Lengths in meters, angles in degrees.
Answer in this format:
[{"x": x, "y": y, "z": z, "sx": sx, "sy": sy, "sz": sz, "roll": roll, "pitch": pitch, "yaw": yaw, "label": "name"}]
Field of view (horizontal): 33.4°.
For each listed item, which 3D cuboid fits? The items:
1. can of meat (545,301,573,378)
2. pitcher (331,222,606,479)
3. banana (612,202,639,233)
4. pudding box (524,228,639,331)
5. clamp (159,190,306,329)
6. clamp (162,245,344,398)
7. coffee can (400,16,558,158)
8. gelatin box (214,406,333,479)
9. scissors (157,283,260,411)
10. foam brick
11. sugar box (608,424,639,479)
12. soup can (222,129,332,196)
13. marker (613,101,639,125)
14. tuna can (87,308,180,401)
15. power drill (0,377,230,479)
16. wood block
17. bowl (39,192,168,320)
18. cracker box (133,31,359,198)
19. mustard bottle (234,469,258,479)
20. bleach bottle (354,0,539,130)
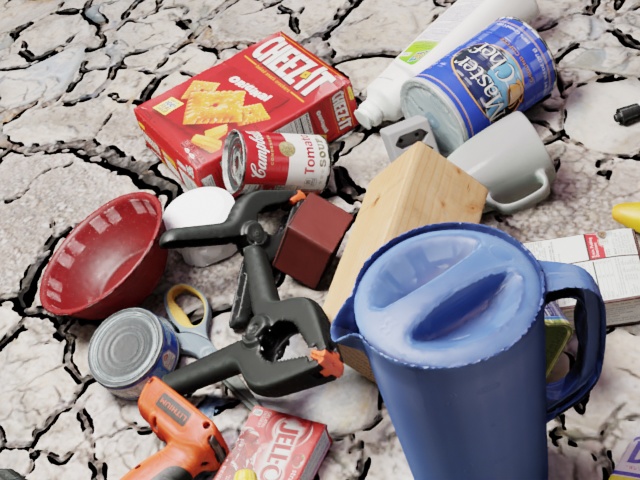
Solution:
[{"x": 0.165, "y": 0.077, "z": 0.921, "sx": 0.057, "sy": 0.102, "sz": 0.084, "roll": -1, "pitch": 42, "yaw": -23, "label": "can of meat"}, {"x": 0.119, "y": 0.112, "z": 0.797, "sx": 0.149, "sy": 0.243, "sz": 0.144, "roll": 22, "pitch": 56, "yaw": 34, "label": "pitcher"}, {"x": 0.355, "y": 0.008, "z": 0.967, "sx": 0.069, "sy": 0.037, "sz": 0.198, "roll": -13, "pitch": 36, "yaw": -26, "label": "banana"}, {"x": 0.242, "y": 0.038, "z": 0.981, "sx": 0.113, "sy": 0.039, "sz": 0.090, "roll": -10, "pitch": 45, "yaw": 11, "label": "pudding box"}, {"x": -0.082, "y": -0.004, "z": 1.092, "sx": 0.039, "sy": 0.120, "sz": 0.171, "roll": -28, "pitch": 20, "yaw": 50, "label": "clamp"}, {"x": -0.047, "y": 0.079, "z": 0.954, "sx": 0.210, "sy": 0.036, "sz": 0.164, "roll": 3, "pitch": 61, "yaw": 50, "label": "clamp"}, {"x": 0.172, "y": -0.165, "z": 1.162, "sx": 0.140, "sy": 0.103, "sz": 0.103, "roll": -36, "pitch": 46, "yaw": -19, "label": "coffee can"}, {"x": -0.041, "y": 0.192, "z": 0.923, "sx": 0.073, "sy": 0.030, "sz": 0.089, "roll": 11, "pitch": 51, "yaw": 27, "label": "gelatin box"}, {"x": -0.128, "y": 0.116, "z": 1.039, "sx": 0.096, "sy": 0.016, "sz": 0.202, "roll": -24, "pitch": 44, "yaw": -5, "label": "scissors"}, {"x": -0.007, "y": 0.001, "z": 1.060, "sx": 0.051, "sy": 0.078, "sz": 0.053, "roll": 30, "pitch": 56, "yaw": 5, "label": "foam brick"}, {"x": 0.248, "y": 0.219, "z": 0.790, "sx": 0.093, "sy": 0.048, "sz": 0.176, "roll": 18, "pitch": 55, "yaw": 32, "label": "sugar box"}, {"x": -0.047, "y": -0.082, "z": 1.148, "sx": 0.102, "sy": 0.069, "sz": 0.068, "roll": 1, "pitch": 38, "yaw": -24, "label": "soup can"}, {"x": 0.371, "y": -0.151, "z": 1.144, "sx": 0.121, "sy": 0.020, "sz": 0.020, "roll": -21, "pitch": 43, "yaw": -3, "label": "marker"}, {"x": -0.181, "y": 0.110, "z": 1.033, "sx": 0.086, "sy": 0.033, "sz": 0.086, "roll": -11, "pitch": 57, "yaw": 18, "label": "tuna can"}, {"x": -0.186, "y": 0.210, "z": 0.936, "sx": 0.185, "sy": 0.057, "sz": 0.187, "roll": 30, "pitch": 63, "yaw": 35, "label": "power drill"}, {"x": 0.077, "y": 0.020, "z": 0.991, "sx": 0.091, "sy": 0.090, "sz": 0.206, "roll": -40, "pitch": 22, "yaw": 47, "label": "wood block"}, {"x": -0.212, "y": 0.027, "z": 1.108, "sx": 0.162, "sy": 0.055, "sz": 0.162, "roll": -26, "pitch": 37, "yaw": 22, "label": "bowl"}, {"x": -0.086, "y": -0.147, "z": 1.251, "sx": 0.213, "sy": 0.072, "sz": 0.164, "roll": -32, "pitch": 45, "yaw": -15, "label": "cracker box"}, {"x": -0.059, "y": 0.266, "z": 0.821, "sx": 0.096, "sy": 0.058, "sz": 0.191, "roll": -13, "pitch": 49, "yaw": 12, "label": "mustard bottle"}, {"x": 0.137, "y": -0.215, "z": 1.250, "sx": 0.250, "sy": 0.068, "sz": 0.103, "roll": -40, "pitch": 21, "yaw": -15, "label": "bleach bottle"}]
